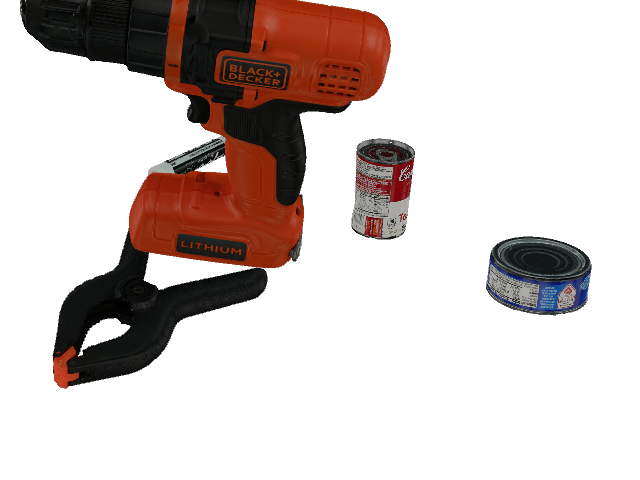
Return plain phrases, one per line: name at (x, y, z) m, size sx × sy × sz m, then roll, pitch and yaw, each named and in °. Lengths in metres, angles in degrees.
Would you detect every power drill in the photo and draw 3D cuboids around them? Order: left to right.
power drill at (-0.067, -0.063, 0.587) m, size 0.184 × 0.057 × 0.188 m, roll 9°, pitch -36°, yaw -4°

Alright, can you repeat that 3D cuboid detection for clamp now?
clamp at (-0.136, 0.036, 0.774) m, size 0.120 × 0.039 × 0.171 m, roll 36°, pitch 50°, yaw 26°

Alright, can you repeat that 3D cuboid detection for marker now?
marker at (-0.103, -0.077, 0.954) m, size 0.020 × 0.020 × 0.120 m, roll 0°, pitch 23°, yaw 45°

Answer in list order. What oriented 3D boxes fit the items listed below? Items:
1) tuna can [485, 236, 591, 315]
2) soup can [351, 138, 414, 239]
tuna can at (0.184, 0.028, 0.902) m, size 0.086 × 0.034 × 0.086 m, roll 2°, pitch 25°, yaw -1°
soup can at (0.072, -0.060, 1.258) m, size 0.068 × 0.102 × 0.068 m, roll 3°, pitch 27°, yaw -2°
